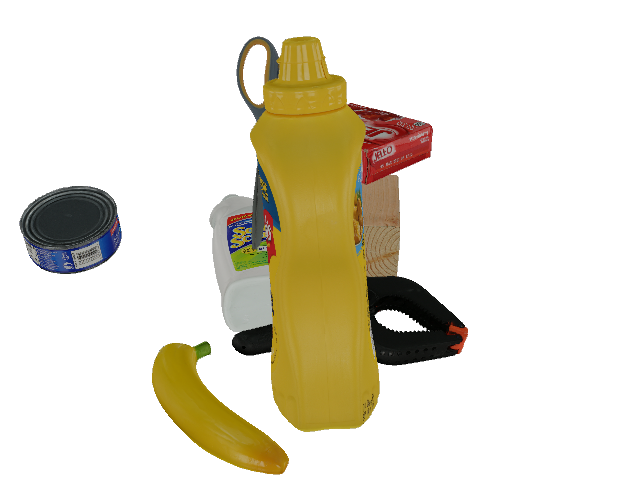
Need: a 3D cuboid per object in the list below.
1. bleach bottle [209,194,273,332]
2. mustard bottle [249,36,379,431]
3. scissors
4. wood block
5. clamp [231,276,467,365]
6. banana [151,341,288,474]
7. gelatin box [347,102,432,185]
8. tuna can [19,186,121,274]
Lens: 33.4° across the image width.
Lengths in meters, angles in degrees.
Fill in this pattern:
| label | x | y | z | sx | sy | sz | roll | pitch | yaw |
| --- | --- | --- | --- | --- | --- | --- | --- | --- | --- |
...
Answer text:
| label | x | y | z | sx | sy | sz | roll | pitch | yaw |
| --- | --- | --- | --- | --- | --- | --- | --- | --- | --- |
| bleach bottle | -0.085 | 0.011 | 1.219 | 0.102 | 0.068 | 0.251 | -7 | 28 | -14 |
| mustard bottle | -0.003 | -0.007 | 0.544 | 0.058 | 0.192 | 0.096 | -4 | 19 | 0 |
| scissors | -0.033 | -0.097 | 1.028 | 0.096 | 0.202 | 0.016 | -8 | 2 | 0 |
| wood block | 0.074 | -0.024 | 1.633 | 0.091 | 0.090 | 0.206 | 3 | 25 | 2 |
| clamp | 0.029 | 0.071 | 0.992 | 0.210 | 0.164 | 0.036 | 22 | -38 | 10 |
| banana | -0.091 | 0.126 | 0.845 | 0.069 | 0.037 | 0.198 | -9 | 27 | -21 |
| gelatin box | 0.029 | -0.076 | 0.812 | 0.073 | 0.030 | 0.089 | -24 | 32 | -38 |
| tuna can | -0.222 | -0.009 | 0.953 | 0.086 | 0.034 | 0.086 | -2 | 41 | 2 |
